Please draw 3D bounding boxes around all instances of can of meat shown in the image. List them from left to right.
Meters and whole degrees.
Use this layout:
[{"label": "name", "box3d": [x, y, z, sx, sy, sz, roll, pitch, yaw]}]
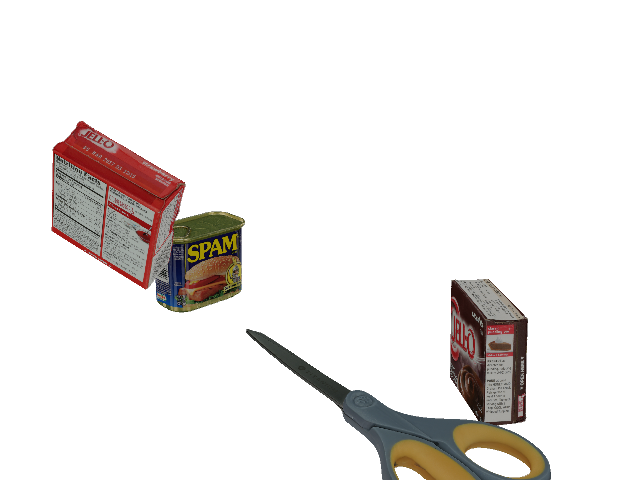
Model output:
[{"label": "can of meat", "box3d": [-0.130, 0.022, 1.146, 0.058, 0.084, 0.101, 19, 26, 42]}]

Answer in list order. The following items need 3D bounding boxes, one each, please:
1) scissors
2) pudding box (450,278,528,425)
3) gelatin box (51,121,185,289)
[{"label": "scissors", "box3d": [0.043, 0.091, 0.572, 0.096, 0.016, 0.202, -7, 29, -26]}, {"label": "pudding box", "box3d": [0.135, 0.088, 0.867, 0.039, 0.090, 0.113, -4, 14, -8]}, {"label": "gelatin box", "box3d": [-0.123, -0.020, 0.639, 0.073, 0.030, 0.089, 31, -36, 7]}]
